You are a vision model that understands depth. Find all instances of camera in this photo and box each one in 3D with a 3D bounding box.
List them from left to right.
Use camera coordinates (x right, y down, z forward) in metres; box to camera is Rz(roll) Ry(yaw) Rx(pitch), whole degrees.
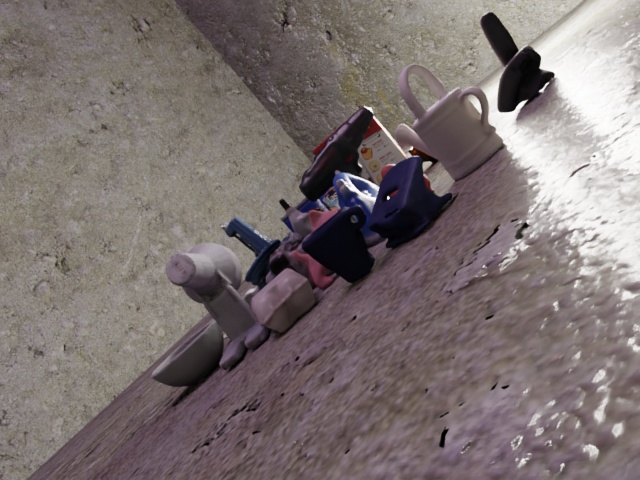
[{"bbox_3d":[-0.033,0.038,1.129,0.143,0.101,0.137,-39,5,20],"label":"camera"}]

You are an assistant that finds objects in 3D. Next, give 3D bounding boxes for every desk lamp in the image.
[{"bbox_3d":[-0.187,0.103,1.056,0.118,0.213,0.203,-40,5,3],"label":"desk lamp"}]

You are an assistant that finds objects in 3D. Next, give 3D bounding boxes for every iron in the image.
[{"bbox_3d":[0.071,-0.073,1.080,0.118,0.141,0.258,-40,4,7],"label":"iron"}]

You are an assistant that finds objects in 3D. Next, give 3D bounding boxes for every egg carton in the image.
[{"bbox_3d":[-0.062,0.101,0.961,0.107,0.069,0.150,-41,4,-7],"label":"egg carton"}]

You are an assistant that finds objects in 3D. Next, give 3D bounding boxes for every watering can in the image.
[{"bbox_3d":[0.192,-0.197,0.931,0.172,0.194,0.101,-38,5,31],"label":"watering can"}]

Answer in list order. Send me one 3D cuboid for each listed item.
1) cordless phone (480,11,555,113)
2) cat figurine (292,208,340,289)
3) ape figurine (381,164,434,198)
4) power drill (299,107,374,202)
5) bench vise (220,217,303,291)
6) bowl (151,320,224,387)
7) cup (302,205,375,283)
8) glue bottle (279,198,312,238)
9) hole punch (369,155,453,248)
[{"bbox_3d":[0.359,-0.354,1.126,0.094,0.185,0.148,-36,7,47],"label":"cordless phone"},{"bbox_3d":[0.009,0.004,1.001,0.128,0.118,0.067,-41,5,-10],"label":"cat figurine"},{"bbox_3d":[0.144,-0.095,1.001,0.076,0.092,0.077,-44,6,-37],"label":"ape figurine"},{"bbox_3d":[0.080,-0.140,1.233,0.229,0.208,0.075,-41,5,-1],"label":"power drill"},{"bbox_3d":[-0.116,0.015,1.289,0.207,0.220,0.122,-38,5,28],"label":"bench vise"},{"bbox_3d":[-0.250,0.240,1.151,0.167,0.075,0.167,-40,4,4],"label":"bowl"},{"bbox_3d":[0.043,0.008,0.822,0.117,0.095,0.092,-37,6,42],"label":"cup"},{"bbox_3d":[-0.032,-0.027,1.292,0.078,0.173,0.037,-36,7,46],"label":"glue bottle"},{"bbox_3d":[0.118,-0.055,0.826,0.101,0.091,0.108,-43,5,-32],"label":"hole punch"}]
